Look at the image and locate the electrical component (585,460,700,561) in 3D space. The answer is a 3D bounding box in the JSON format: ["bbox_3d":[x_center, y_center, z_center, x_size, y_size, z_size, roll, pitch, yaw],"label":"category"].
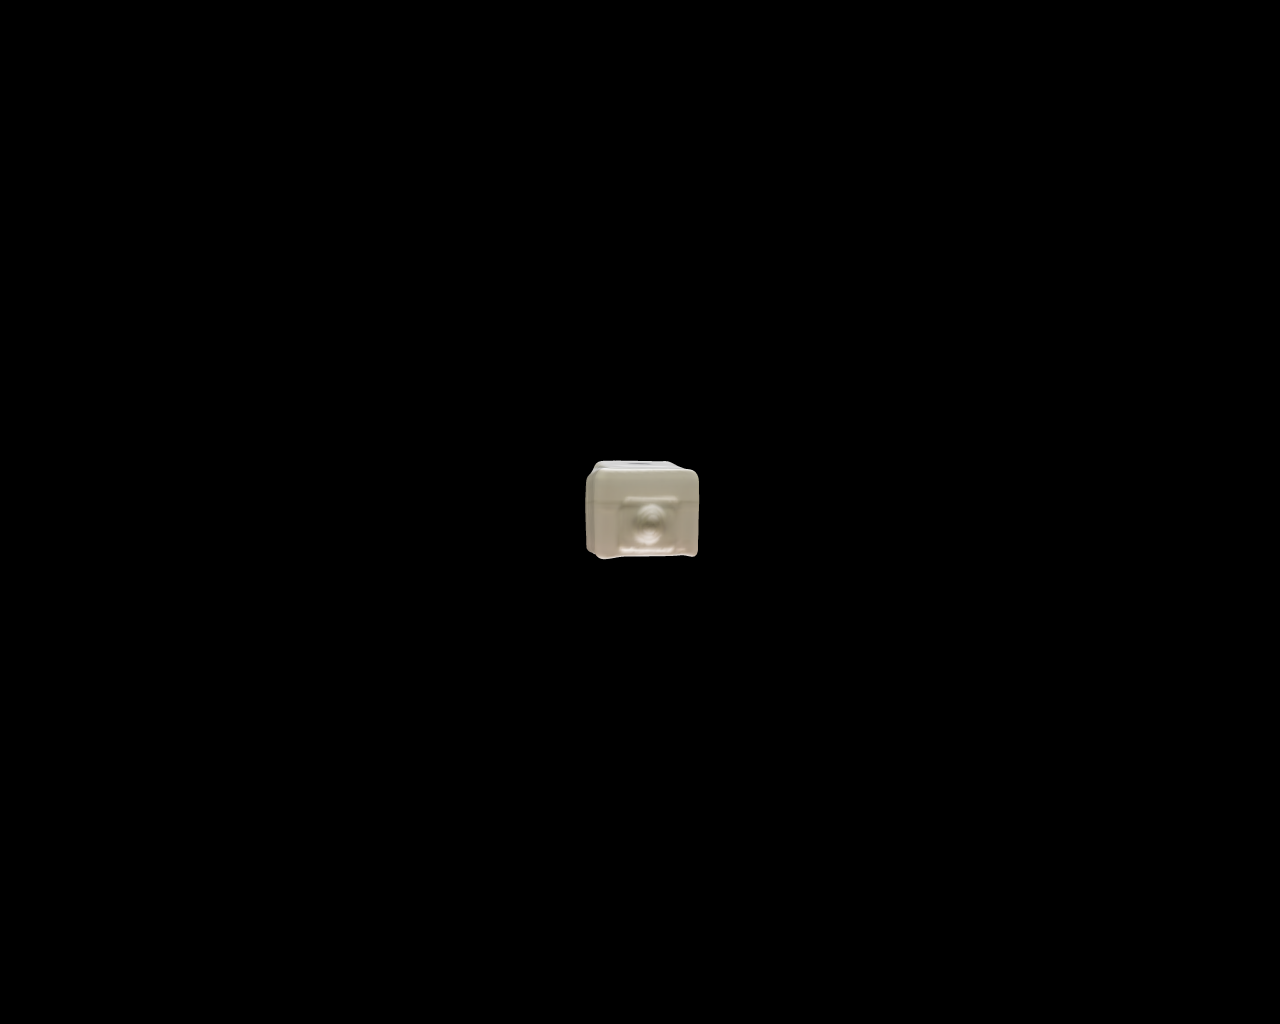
[{"bbox_3d":[0.001,-0.003,0.650,0.062,0.061,0.096,0,0,-7],"label":"electrical component"}]
